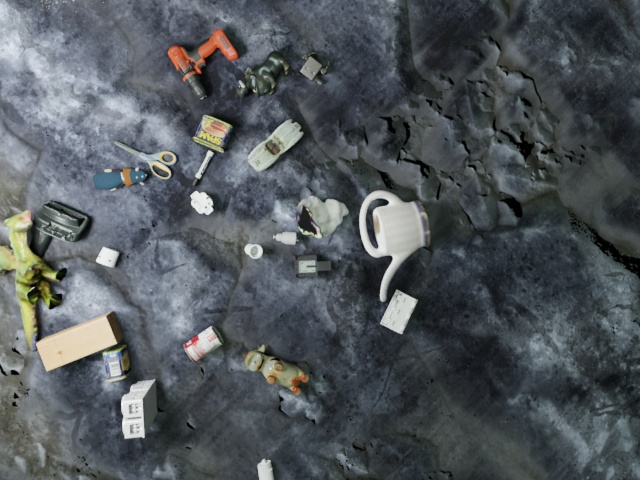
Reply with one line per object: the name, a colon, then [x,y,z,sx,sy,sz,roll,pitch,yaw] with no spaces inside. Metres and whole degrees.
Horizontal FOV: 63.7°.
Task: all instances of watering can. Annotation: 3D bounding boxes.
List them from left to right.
watering can: [0.247,0.007,1.641,0.225,0.104,0.348,-11,89,-8]

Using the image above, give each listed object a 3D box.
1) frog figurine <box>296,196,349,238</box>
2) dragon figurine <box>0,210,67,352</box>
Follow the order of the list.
frog figurine: [0.005,-0.082,1.632,0.162,0.120,0.138,-34,84,-42]
dragon figurine: [-0.887,0.110,1.508,0.244,0.123,0.406,25,105,15]
